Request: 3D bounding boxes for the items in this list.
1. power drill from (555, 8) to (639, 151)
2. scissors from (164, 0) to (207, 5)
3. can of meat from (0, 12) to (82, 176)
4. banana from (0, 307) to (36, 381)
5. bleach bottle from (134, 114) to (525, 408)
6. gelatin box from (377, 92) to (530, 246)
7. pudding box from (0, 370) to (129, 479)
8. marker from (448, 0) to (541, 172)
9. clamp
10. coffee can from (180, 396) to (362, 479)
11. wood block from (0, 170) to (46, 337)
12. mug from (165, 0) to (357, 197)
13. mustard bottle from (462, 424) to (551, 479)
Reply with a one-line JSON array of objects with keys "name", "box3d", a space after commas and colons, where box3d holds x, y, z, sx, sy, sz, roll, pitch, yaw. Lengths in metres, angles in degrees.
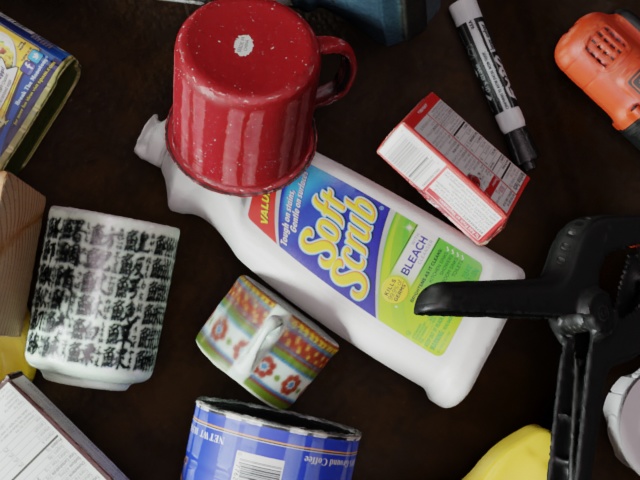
[{"name": "power drill", "box3d": [0.275, -0.123, 0.694, 0.184, 0.057, 0.187, 43, 85, 1]}, {"name": "scissors", "box3d": [-0.168, -0.153, 0.619, 0.202, 0.096, 0.016, 15, 101, 38]}, {"name": "can of meat", "box3d": [-0.210, -0.092, 0.666, 0.084, 0.057, 0.102, 31, 85, -3]}, {"name": "banana", "box3d": [-0.237, 0.026, 0.666, 0.069, 0.037, 0.198, -40, 89, -5]}, {"name": "bleach bottle", "box3d": [-0.004, 0.001, 0.667, 0.251, 0.068, 0.102, 29, 76, 1]}, {"name": "gelatin box", "box3d": [0.085, -0.046, 0.671, 0.089, 0.073, 0.030, 42, 121, 0]}, {"name": "pudding box", "box3d": [-0.166, 0.145, 0.604, 0.090, 0.039, 0.113, -45, 91, -6]}, {"name": "marker", "box3d": [0.116, -0.102, 0.703, 0.020, 0.020, 0.121, -22, 87, -5]}, {"name": "clamp", "box3d": [0.159, 0.057, 0.644, 0.209, 0.036, 0.164, -33, 101, -35]}, {"name": "coffee can", "box3d": [-0.039, 0.173, 0.633, 0.103, 0.103, 0.140, 12, 85, -2]}, {"name": "wood block", "box3d": [-0.274, -0.005, 0.603, 0.206, 0.091, 0.090, 9, 83, 0]}, {"name": "mug", "box3d": [-0.032, -0.088, 0.618, 0.117, 0.081, 0.093, -15, 62, -16]}, {"name": "mustard bottle", "box3d": [0.082, 0.202, 0.660, 0.191, 0.058, 0.096, -30, 93, -5]}]
